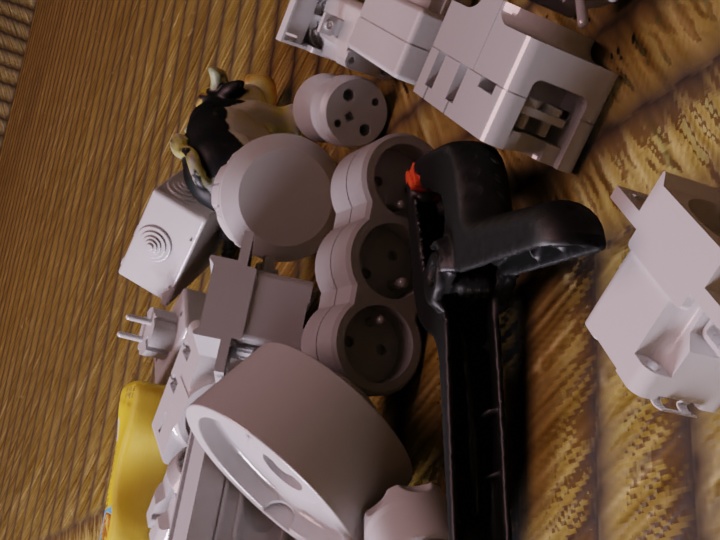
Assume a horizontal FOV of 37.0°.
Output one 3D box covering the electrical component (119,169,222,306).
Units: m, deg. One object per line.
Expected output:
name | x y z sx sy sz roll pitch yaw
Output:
electrical component | -0.141 -0.033 0.852 0.099 0.048 0.099 -60 -3 28

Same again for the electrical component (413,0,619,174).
electrical component | 0.070 -0.089 0.489 0.055 0.050 0.089 -66 26 16

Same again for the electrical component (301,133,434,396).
electrical component | 0.000 0.000 0.578 0.074 0.052 0.138 -16 61 62

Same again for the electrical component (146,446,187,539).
electrical component | -0.103 0.150 0.695 0.057 0.058 0.078 -66 26 23

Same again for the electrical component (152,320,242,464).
electrical component | -0.103 0.089 0.741 0.089 0.050 0.055 -68 25 13

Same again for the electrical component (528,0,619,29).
electrical component | 0.099 -0.139 0.462 0.083 0.047 0.075 -40 42 51

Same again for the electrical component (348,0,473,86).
electrical component | 0.039 -0.142 0.589 0.075 0.047 0.083 -67 26 14

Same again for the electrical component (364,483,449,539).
electrical component | 0.027 0.124 0.455 0.043 0.043 0.062 -60 29 27

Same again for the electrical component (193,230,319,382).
electrical component | -0.062 0.030 0.642 0.121 0.063 0.078 125 156 -78

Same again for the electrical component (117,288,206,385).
electrical component | -0.145 0.051 0.821 0.065 0.077 0.047 -57 29 32

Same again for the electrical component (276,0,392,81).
electrical component | -0.006 -0.147 0.664 0.064 0.081 0.042 37 110 40

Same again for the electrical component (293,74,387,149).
electrical component | -0.013 -0.100 0.675 0.055 0.045 0.045 26 99 65

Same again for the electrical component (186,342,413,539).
electrical component | -0.024 0.082 0.519 0.060 0.108 0.108 -46 14 -24

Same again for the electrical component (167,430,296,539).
electrical component | -0.059 0.131 0.586 0.057 0.078 0.113 156 127 -69

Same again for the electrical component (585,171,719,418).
electrical component | 0.111 0.010 0.355 0.063 0.042 0.081 -65 25 27

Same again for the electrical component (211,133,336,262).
electrical component | -0.054 -0.046 0.688 0.051 0.080 0.080 -172 98 -71
